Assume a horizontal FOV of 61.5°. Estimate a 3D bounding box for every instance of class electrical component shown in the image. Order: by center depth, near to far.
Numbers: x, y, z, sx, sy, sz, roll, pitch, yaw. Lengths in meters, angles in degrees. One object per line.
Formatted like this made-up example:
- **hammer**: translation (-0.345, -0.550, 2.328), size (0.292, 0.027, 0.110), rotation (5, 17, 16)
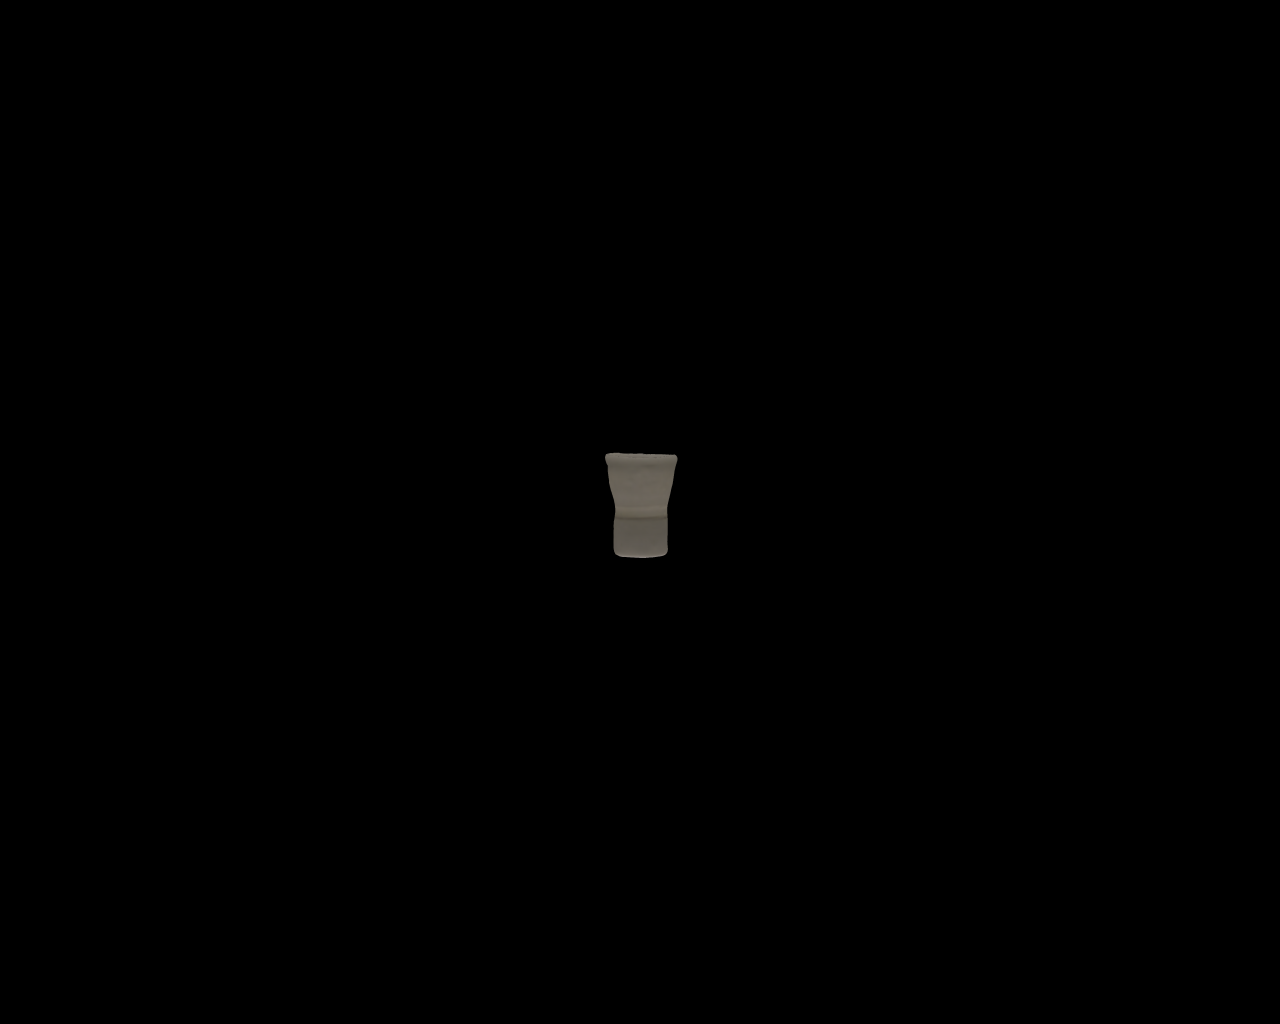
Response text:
- **electrical component**: translation (0.001, -0.003, 0.650), size (0.044, 0.065, 0.044), rotation (0, 4, 0)
